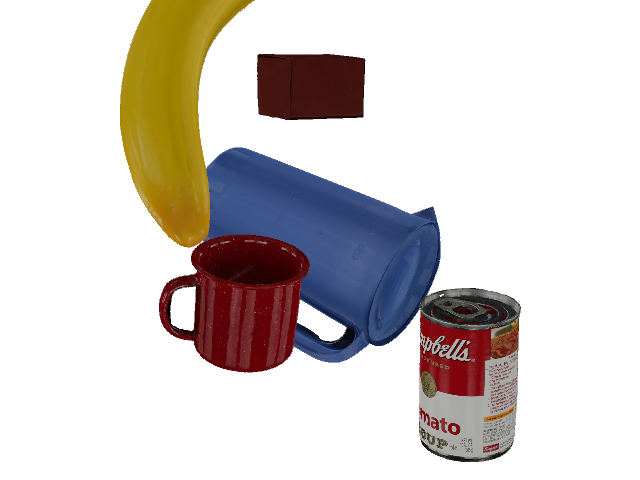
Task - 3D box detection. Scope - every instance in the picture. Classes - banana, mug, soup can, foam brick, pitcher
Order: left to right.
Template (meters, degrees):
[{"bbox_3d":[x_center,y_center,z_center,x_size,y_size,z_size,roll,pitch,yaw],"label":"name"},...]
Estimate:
[{"bbox_3d":[-0.062,-0.086,0.526,0.069,0.197,0.037,12,-34,7],"label":"banana"},{"bbox_3d":[-0.070,0.052,0.842,0.117,0.081,0.093,-4,27,-22],"label":"mug"},{"bbox_3d":[-0.015,0.005,1.069,0.243,0.145,0.149,26,28,26],"label":"pitcher"},{"bbox_3d":[-0.008,-0.130,0.899,0.078,0.051,0.053,-6,16,-33],"label":"foam brick"},{"bbox_3d":[0.102,0.092,0.736,0.068,0.102,0.068,-1,19,0],"label":"soup can"}]
